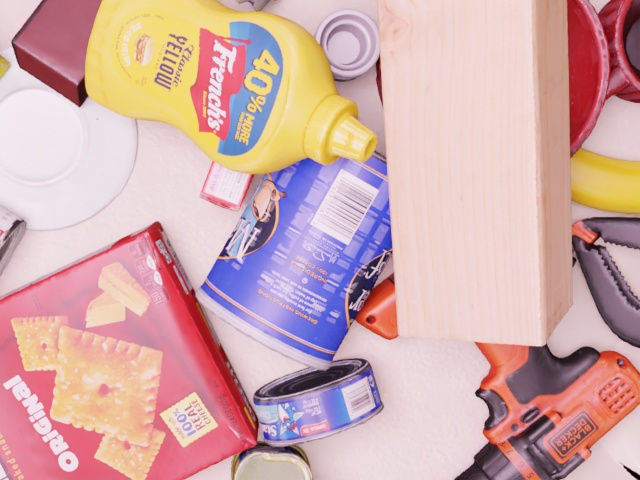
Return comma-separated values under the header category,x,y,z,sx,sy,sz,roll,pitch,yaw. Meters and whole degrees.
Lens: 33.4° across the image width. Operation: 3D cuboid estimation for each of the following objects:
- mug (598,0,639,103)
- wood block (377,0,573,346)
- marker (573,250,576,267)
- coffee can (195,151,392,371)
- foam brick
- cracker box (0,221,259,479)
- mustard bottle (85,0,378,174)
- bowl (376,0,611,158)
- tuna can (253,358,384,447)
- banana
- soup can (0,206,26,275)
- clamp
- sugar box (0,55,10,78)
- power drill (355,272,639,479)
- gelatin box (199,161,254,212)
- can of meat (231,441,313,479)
category,x,y,z,sx,sy,sz,roll,pitch,yaw
mug,0.222,-0.127,0.722,0.117,0.081,0.093,-39,96,0
wood block,0.095,-0.051,0.632,0.091,0.090,0.206,2,105,25
marker,0.128,-0.011,0.758,0.121,0.020,0.020,28,93,-5
coffee can,-0.005,0.001,0.710,0.103,0.103,0.140,29,92,-5
foam brick,-0.159,-0.138,0.707,0.051,0.053,0.078,33,77,-3
cracker box,-0.171,0.106,0.726,0.213,0.072,0.164,-26,95,0
mustard bottle,-0.050,-0.094,0.644,0.192,0.058,0.096,28,105,21
bowl,0.103,-0.107,0.696,0.162,0.055,0.162,7,108,24
tuna can,-0.002,0.109,0.728,0.086,0.086,0.034,-17,94,-2
banana,0.229,-0.052,0.751,0.197,0.037,0.069,8,95,-4
soup can,-0.258,-0.010,0.713,0.102,0.068,0.068,30,92,-6
clamp,0.256,0.060,0.727,0.210,0.036,0.165,32,108,21
sugar box,-0.290,-0.158,0.681,0.176,0.093,0.048,37,90,0
power drill,0.109,0.098,0.749,0.184,0.057,0.187,-40,98,-2
gelatin box,-0.052,-0.065,0.717,0.030,0.073,0.089,20,93,-5
can of meat,-0.034,0.190,0.724,0.057,0.084,0.102,1,82,-3
